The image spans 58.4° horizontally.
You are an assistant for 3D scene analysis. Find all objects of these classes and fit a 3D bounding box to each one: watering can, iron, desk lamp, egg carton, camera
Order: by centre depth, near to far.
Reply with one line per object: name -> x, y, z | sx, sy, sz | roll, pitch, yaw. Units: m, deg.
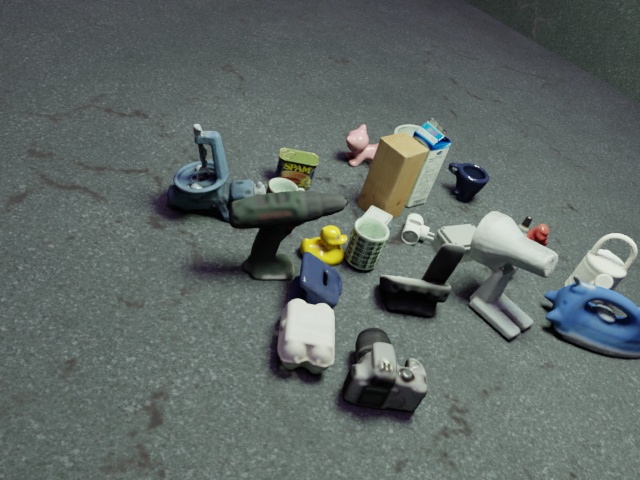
camera -> 0.119, 0.227, 1.050 | 0.143, 0.101, 0.136 | 11, 39, -9
egg carton -> -0.025, 0.178, 1.075 | 0.107, 0.069, 0.150 | 11, 39, -9
desk lamp -> 0.413, 0.070, 1.262 | 0.118, 0.213, 0.202 | -20, 53, -38
iron -> 0.649, 0.171, 1.294 | 0.258, 0.141, 0.119 | 21, 39, 3
watering can -> 0.687, 0.071, 1.384 | 0.101, 0.194, 0.173 | 15, 39, -4

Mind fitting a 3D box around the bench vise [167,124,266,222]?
bench vise -> -0.224, -0.154, 1.266 | 0.208, 0.220, 0.121 | -2, 43, -23

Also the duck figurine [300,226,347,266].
duck figurine -> 0.012, 0.005, 1.281 | 0.105, 0.086, 0.077 | 8, 40, -13

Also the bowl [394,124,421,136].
bowl -> 0.292, -0.276, 1.731 | 0.167, 0.075, 0.167 | 11, 39, -9

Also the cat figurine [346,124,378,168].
cat figurine -> 0.123, -0.269, 1.621 | 0.128, 0.118, 0.067 | 3, 41, -18

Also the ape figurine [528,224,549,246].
ape figurine -> 0.567, -0.003, 1.505 | 0.078, 0.092, 0.076 | 7, 40, -13

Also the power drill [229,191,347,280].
power drill -> -0.077, -0.015, 1.171 | 0.230, 0.208, 0.075 | 1, 42, -20

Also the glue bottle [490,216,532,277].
glue bottle -> 0.469, 0.011, 1.385 | 0.037, 0.173, 0.078 | -23, 54, -39

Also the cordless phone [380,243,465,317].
cordless phone -> 0.216, 0.066, 1.210 | 0.148, 0.185, 0.094 | 7, 40, -14

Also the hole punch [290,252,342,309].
hole punch -> -0.002, 0.088, 1.173 | 0.101, 0.091, 0.108 | 13, 39, -7

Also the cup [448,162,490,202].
cup -> 0.408, -0.163, 1.628 | 0.117, 0.095, 0.092 | 27, 40, 11
